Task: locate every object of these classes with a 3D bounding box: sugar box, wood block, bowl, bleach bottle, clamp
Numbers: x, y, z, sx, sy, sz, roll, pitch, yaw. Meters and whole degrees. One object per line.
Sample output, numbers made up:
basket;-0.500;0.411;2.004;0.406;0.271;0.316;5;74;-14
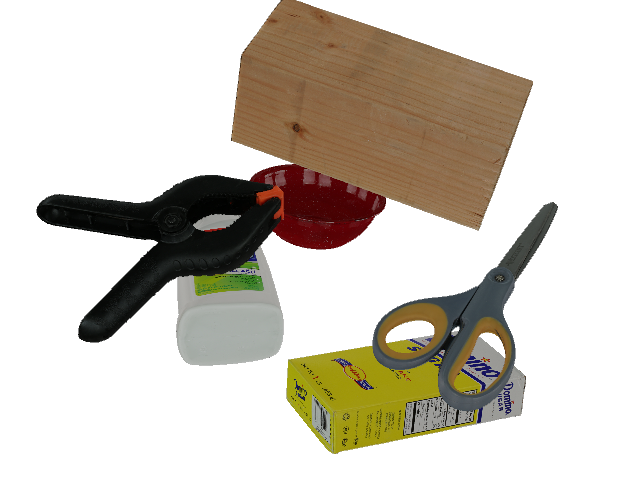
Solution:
sugar box;0.070;0.121;0.880;0.176;0.048;0.093;-10;26;-23
wood block;0.046;-0.099;0.823;0.206;0.091;0.090;21;47;8
bowl;-0.007;-0.034;1.246;0.162;0.055;0.162;7;26;-3
bleach bottle;-0.105;0.030;1.079;0.102;0.068;0.251;-3;28;-12
clamp;-0.112;-0.009;0.747;0.171;0.120;0.039;-25;-24;-21

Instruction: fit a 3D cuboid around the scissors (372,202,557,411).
scissors;0.095;0.030;0.692;0.096;0.016;0.201;9;41;13
